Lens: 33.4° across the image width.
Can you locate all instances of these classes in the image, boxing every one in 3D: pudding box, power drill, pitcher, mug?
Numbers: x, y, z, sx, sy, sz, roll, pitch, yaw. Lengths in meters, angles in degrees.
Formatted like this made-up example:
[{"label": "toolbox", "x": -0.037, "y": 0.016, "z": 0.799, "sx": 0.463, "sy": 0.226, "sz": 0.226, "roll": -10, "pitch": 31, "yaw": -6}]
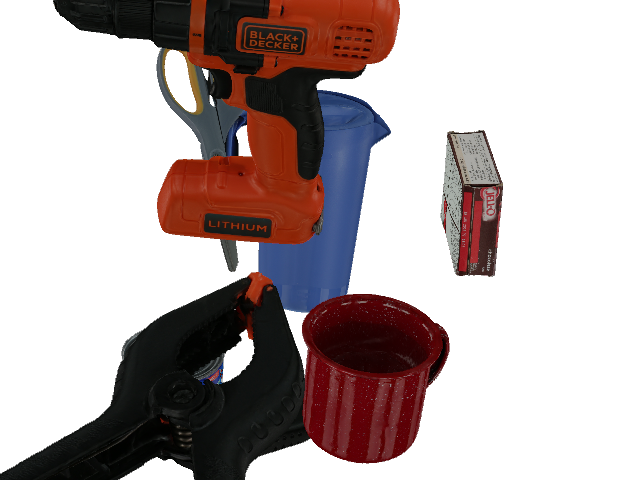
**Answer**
[{"label": "pudding box", "x": 0.132, "y": -0.034, "z": 0.938, "sx": 0.039, "sy": 0.090, "sz": 0.113, "roll": 0, "pitch": 30, "yaw": -3}, {"label": "power drill", "x": -0.057, "y": -0.079, "z": 0.619, "sx": 0.184, "sy": 0.057, "sz": 0.188, "roll": 6, "pitch": -40, "yaw": -3}, {"label": "pitcher", "x": -0.023, "y": -0.045, "z": 1.228, "sx": 0.144, "sy": 0.243, "sz": 0.149, "roll": -20, "pitch": 36, "yaw": -41}, {"label": "mug", "x": 0.040, "y": 0.092, "z": 0.729, "sx": 0.117, "sy": 0.081, "sz": 0.093, "roll": -18, "pitch": 39, "yaw": -34}]

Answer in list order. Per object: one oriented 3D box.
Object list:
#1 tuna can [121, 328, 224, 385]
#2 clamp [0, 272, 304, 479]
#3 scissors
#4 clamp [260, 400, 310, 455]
[{"label": "tuna can", "x": -0.124, "y": 0.107, "z": 0.899, "sx": 0.086, "sy": 0.034, "sz": 0.086, "roll": 4, "pitch": 28, "yaw": -2}, {"label": "clamp", "x": -0.048, "y": 0.080, "z": 0.425, "sx": 0.120, "sy": 0.039, "sz": 0.171, "roll": 25, "pitch": 48, "yaw": 18}, {"label": "scissors", "x": -0.077, "y": -0.082, "z": 0.915, "sx": 0.096, "sy": 0.202, "sz": 0.016, "roll": -23, "pitch": 0, "yaw": -27}, {"label": "clamp", "x": -0.018, "y": 0.160, "z": 1.091, "sx": 0.165, "sy": 0.036, "sz": 0.209, "roll": 12, "pitch": 28, "yaw": 18}]
